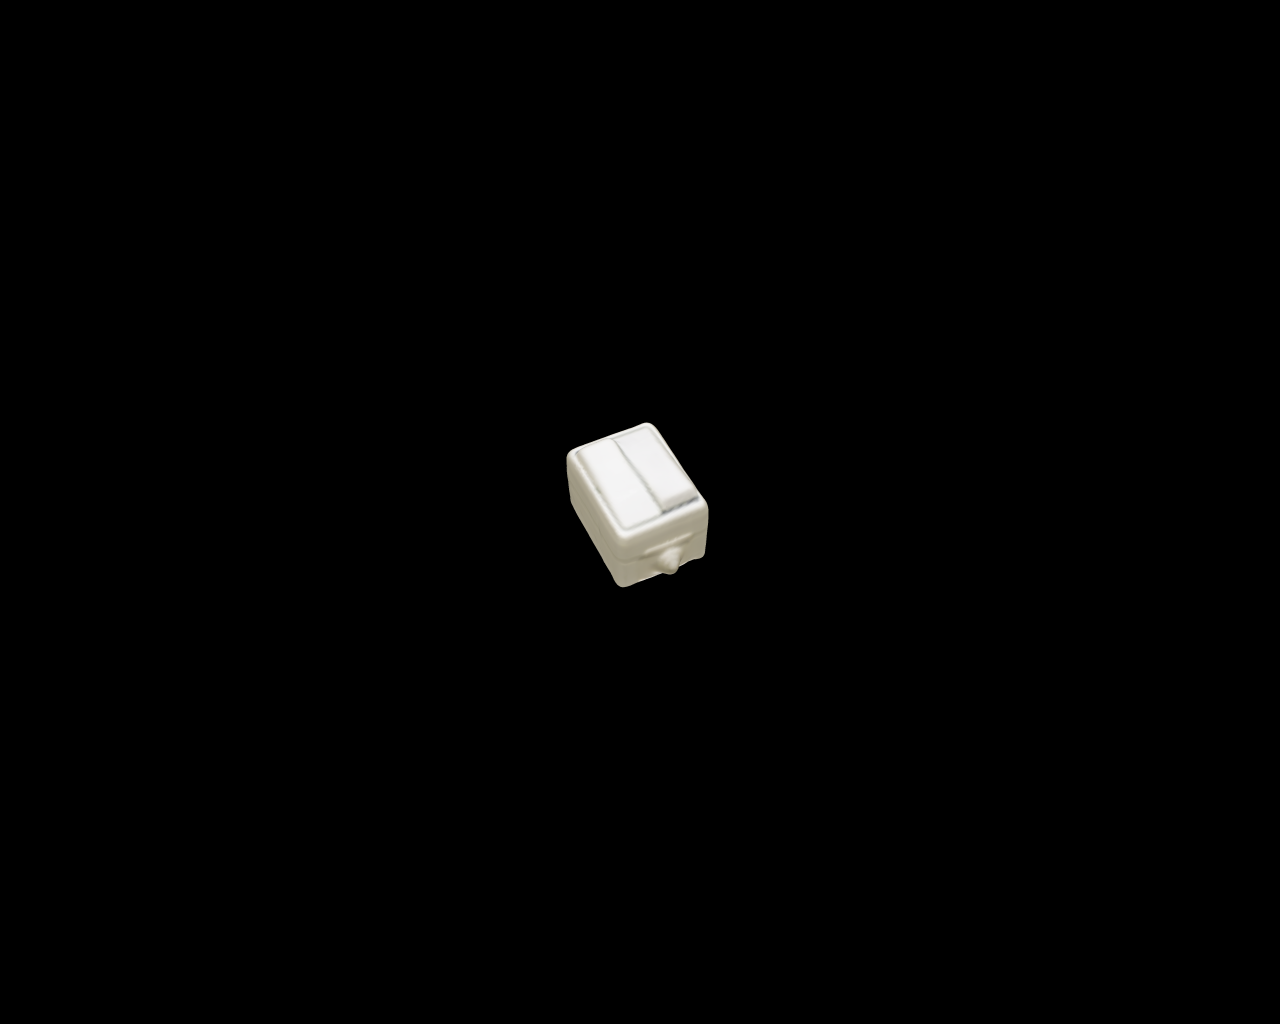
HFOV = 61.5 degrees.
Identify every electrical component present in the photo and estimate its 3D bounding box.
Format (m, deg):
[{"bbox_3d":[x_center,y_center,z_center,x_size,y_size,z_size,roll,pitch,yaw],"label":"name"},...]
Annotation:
[{"bbox_3d":[0.001,-0.003,0.650,0.062,0.096,0.061,-21,-36,-16],"label":"electrical component"}]
